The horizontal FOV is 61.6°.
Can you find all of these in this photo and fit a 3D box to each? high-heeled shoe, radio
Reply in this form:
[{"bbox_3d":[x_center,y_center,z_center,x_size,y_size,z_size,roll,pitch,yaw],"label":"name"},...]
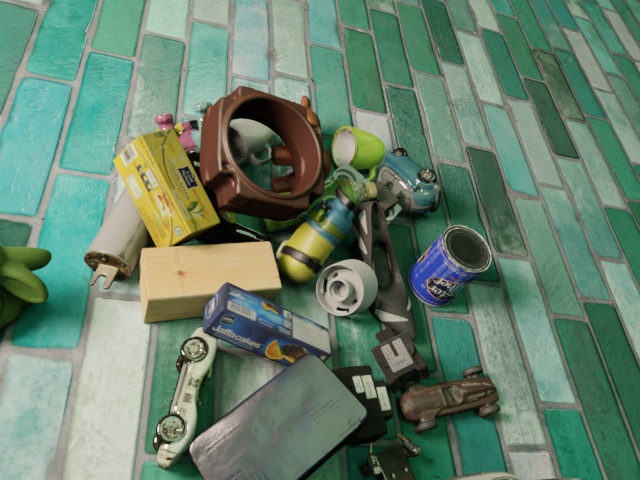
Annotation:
[{"bbox_3d":[0.128,0.050,0.973,0.086,0.145,0.249,-20,65,-31],"label":"high-heeled shoe"},{"bbox_3d":[-0.057,0.272,0.745,0.229,0.073,0.131,-35,68,-20],"label":"radio"}]

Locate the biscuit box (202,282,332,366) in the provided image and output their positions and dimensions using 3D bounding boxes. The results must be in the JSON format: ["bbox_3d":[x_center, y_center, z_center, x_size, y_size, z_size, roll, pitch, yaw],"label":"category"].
[{"bbox_3d":[-0.079,0.139,0.830,0.202,0.063,0.059,28,30,-25],"label":"biscuit box"}]

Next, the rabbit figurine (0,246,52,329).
[{"bbox_3d":[-0.446,0.057,0.710,0.159,0.170,0.121,0,58,-22],"label":"rabbit figurine"}]

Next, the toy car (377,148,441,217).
[{"bbox_3d":[0.174,-0.114,1.139,0.103,0.109,0.162,-33,64,-18],"label":"toy car"}]

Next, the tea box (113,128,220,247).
[{"bbox_3d":[-0.243,-0.077,0.851,0.068,0.098,0.169,-30,95,-50],"label":"tea box"}]

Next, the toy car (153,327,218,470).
[{"bbox_3d":[-0.190,0.221,0.764,0.056,0.073,0.202,17,52,-11],"label":"toy car"}]

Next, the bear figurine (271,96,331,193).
[{"bbox_3d":[-0.049,-0.197,1.092,0.132,0.120,0.196,-10,52,-12],"label":"bear figurine"}]

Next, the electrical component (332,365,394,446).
[{"bbox_3d":[0.049,0.262,0.848,0.134,0.058,0.115,2,59,-22],"label":"electrical component"}]

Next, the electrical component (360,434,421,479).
[{"bbox_3d":[0.109,0.344,0.822,0.102,0.045,0.078,-5,58,-26],"label":"electrical component"}]

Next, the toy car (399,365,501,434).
[{"bbox_3d":[0.228,0.269,0.923,0.202,0.053,0.089,-3,55,-23],"label":"toy car"}]

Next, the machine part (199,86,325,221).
[{"bbox_3d":[-0.093,-0.142,0.900,0.201,0.087,0.201,10,70,-33],"label":"machine part"}]

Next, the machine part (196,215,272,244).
[{"bbox_3d":[-0.152,-0.010,0.963,0.139,0.039,0.084,20,46,3],"label":"machine part"}]

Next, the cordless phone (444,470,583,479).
[{"bbox_3d":[0.279,0.377,0.782,0.146,0.184,0.089,3,61,-22],"label":"cordless phone"}]

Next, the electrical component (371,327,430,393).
[{"bbox_3d":[0.129,0.191,0.913,0.075,0.047,0.119,-24,48,2],"label":"electrical component"}]

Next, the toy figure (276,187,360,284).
[{"bbox_3d":[-0.004,-0.005,0.946,0.082,0.180,0.089,41,5,-18],"label":"toy figure"}]

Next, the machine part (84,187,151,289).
[{"bbox_3d":[-0.314,-0.022,0.883,0.079,0.079,0.243,20,52,-9],"label":"machine part"}]

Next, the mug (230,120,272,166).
[{"bbox_3d":[-0.137,-0.198,1.079,0.110,0.080,0.107,37,42,11],"label":"mug"}]

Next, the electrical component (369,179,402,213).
[{"bbox_3d":[0.119,-0.086,1.062,0.063,0.021,0.094,46,53,13],"label":"electrical component"}]

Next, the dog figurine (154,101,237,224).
[{"bbox_3d":[-0.218,-0.121,0.968,0.108,0.191,0.219,-14,87,-10],"label":"dog figurine"}]
